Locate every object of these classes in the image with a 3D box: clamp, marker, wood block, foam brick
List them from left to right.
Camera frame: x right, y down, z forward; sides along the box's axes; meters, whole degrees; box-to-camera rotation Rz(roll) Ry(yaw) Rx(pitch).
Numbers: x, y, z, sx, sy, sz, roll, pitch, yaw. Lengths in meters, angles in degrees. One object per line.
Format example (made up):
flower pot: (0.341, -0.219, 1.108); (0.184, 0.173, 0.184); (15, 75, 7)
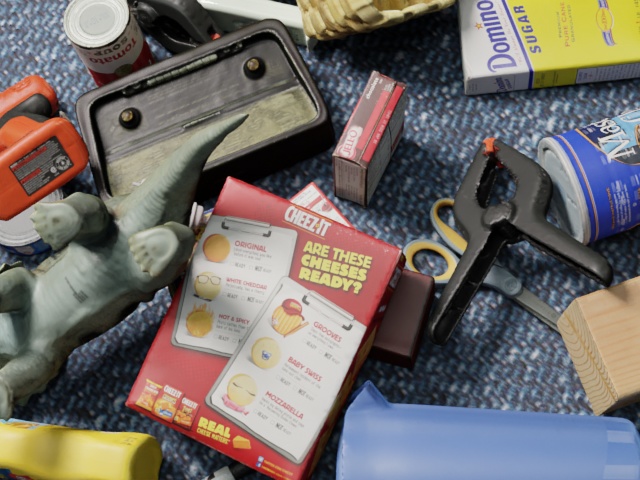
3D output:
clamp: (-0.171, -0.242, 1.067); (0.171, 0.120, 0.039); (25, 66, 10)
marker: (-0.105, 0.222, 0.940); (0.121, 0.020, 0.020); (-30, 70, -4)
foam brick: (0.069, 0.069, 0.956); (0.051, 0.053, 0.078); (14, 72, 12)
clamp: (0.172, -0.013, 0.933); (0.165, 0.036, 0.210); (-17, 45, 28)
wood block: (0.319, 0.066, 0.898); (0.206, 0.090, 0.091); (-18, 72, -4)

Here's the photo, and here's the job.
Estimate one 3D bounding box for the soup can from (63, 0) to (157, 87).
soup can: (-0.207, -0.194, 1.058); (0.068, 0.102, 0.068); (-2, 70, 6)

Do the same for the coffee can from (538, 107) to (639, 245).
coffee can: (0.279, -0.064, 0.950); (0.140, 0.103, 0.103); (-19, 69, 0)

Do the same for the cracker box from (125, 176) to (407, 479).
cracker box: (-0.043, 0.078, 0.906); (0.164, 0.072, 0.213); (23, 87, 11)

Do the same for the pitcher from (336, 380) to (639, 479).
pitcher: (0.134, 0.208, 0.866); (0.243, 0.149, 0.145); (0, 49, 4)

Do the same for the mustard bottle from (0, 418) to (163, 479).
mustard bottle: (-0.240, 0.186, 0.928); (0.192, 0.096, 0.058); (7, 78, 9)

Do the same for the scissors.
scissors: (0.153, 0.048, 0.971); (0.096, 0.016, 0.202); (-32, 69, -8)

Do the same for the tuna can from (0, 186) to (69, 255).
tuna can: (-0.288, -0.029, 1.046); (0.086, 0.034, 0.086); (-2, 70, 6)

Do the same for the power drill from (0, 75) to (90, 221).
power drill: (-0.310, -0.080, 1.006); (0.184, 0.057, 0.188); (-39, 35, -14)

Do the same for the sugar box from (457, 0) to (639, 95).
sugar box: (0.225, -0.198, 1.036); (0.176, 0.048, 0.093); (-5, 70, 4)

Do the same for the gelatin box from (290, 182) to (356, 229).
gelatin box: (-0.007, 0.001, 1.002); (0.073, 0.030, 0.089); (-40, 71, -6)

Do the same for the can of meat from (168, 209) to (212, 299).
can of meat: (-0.103, 0.024, 0.992); (0.084, 0.057, 0.102); (-23, 69, -3)

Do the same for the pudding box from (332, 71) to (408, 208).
pudding box: (0.045, -0.090, 0.983); (0.039, 0.113, 0.090); (24, 75, 11)
